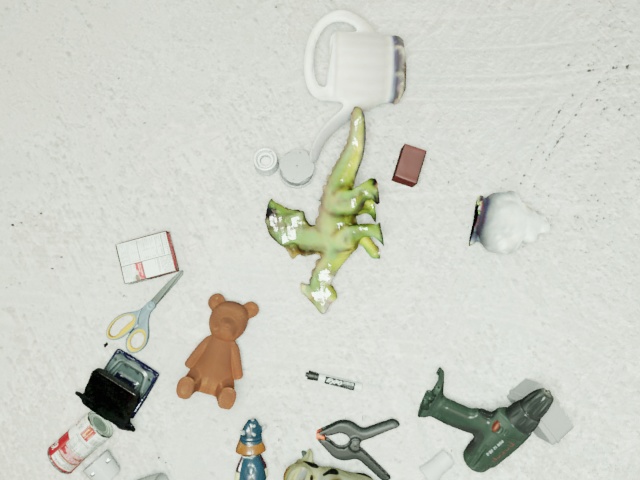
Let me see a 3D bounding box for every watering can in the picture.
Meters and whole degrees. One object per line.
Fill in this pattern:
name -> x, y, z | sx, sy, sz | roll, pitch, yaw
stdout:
watering can -> 0.076, -0.332, 1.116 | 0.224, 0.103, 0.350 | 2, 82, -3

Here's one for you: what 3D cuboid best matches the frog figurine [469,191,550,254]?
frog figurine -> 0.408, -0.034, 1.088 | 0.159, 0.120, 0.140 | 10, 64, 10

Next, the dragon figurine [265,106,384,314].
dragon figurine -> 0.003, -0.054, 1.066 | 0.242, 0.122, 0.409 | -8, 93, 4
